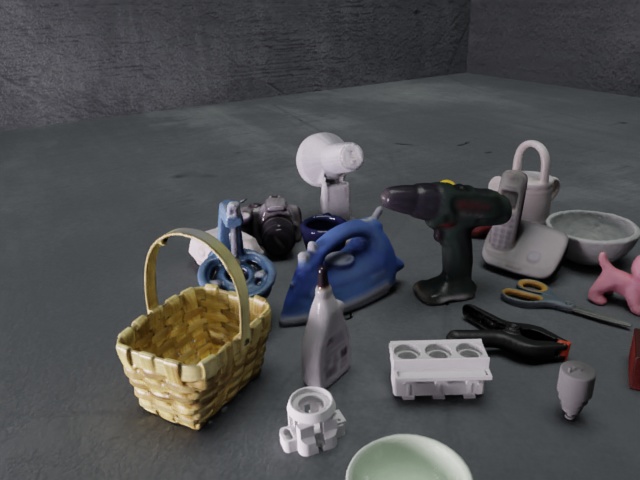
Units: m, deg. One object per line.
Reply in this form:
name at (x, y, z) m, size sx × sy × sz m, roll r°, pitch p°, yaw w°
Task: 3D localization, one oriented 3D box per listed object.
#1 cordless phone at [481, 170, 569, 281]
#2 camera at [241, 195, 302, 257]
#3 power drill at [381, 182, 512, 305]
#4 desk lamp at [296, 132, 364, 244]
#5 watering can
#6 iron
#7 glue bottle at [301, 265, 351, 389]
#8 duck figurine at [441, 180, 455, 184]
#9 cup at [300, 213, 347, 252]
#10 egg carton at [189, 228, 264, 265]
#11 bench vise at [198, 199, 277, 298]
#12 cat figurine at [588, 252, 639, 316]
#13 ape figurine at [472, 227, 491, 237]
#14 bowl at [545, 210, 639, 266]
cordless phone at (0.377, -0.028, 1.043) m, size 0.147 × 0.185 × 0.094 m, roll 18°, pitch 31°, yaw 37°
camera at (-0.105, -0.028, 1.183) m, size 0.143 × 0.101 × 0.136 m, roll -5°, pitch 24°, yaw -6°
power drill at (0.209, -0.001, 0.964) m, size 0.230 × 0.208 × 0.075 m, roll -9°, pitch 25°, yaw -15°
desk lamp at (0.038, -0.118, 1.238) m, size 0.118 × 0.214 × 0.202 m, roll -13°, pitch 26°, yaw -23°
watering can at (0.441, -0.114, 1.223) m, size 0.173 × 0.194 × 0.100 m, roll -23°, pitch 31°, yaw -39°
iron at (0.029, 0.038, 0.973) m, size 0.259 × 0.141 × 0.118 m, roll -23°, pitch 31°, yaw -39°
glue bottle at (0.007, 0.112, 0.766) m, size 0.037 × 0.173 × 0.078 m, roll 17°, pitch 30°, yaw 36°
duck figurine at (0.296, -0.095, 1.325) m, size 0.078 × 0.086 × 0.104 m, roll -20°, pitch 30°, yaw -35°
cup at (0.010, 0.004, 1.110) m, size 0.091 × 0.095 × 0.118 m, roll 0°, pitch 24°, yaw 4°
egg carton at (-0.185, 0.024, 1.112) m, size 0.107 × 0.069 × 0.149 m, roll -20°, pitch 30°, yaw -35°
bench vise at (-0.153, 0.027, 0.914) m, size 0.122 × 0.220 × 0.206 m, roll -20°, pitch 29°, yaw -35°
cat figurine at (0.513, 0.054, 0.928) m, size 0.127 × 0.118 × 0.067 m, roll 14°, pitch 29°, yaw 33°
ape figurine at (0.337, -0.057, 1.227) m, size 0.076 × 0.092 × 0.077 m, roll -2°, pitch 24°, yaw 0°
bowl at (0.516, 0.003, 1.098) m, size 0.167 × 0.075 × 0.167 m, roll -2°, pitch 24°, yaw 1°
